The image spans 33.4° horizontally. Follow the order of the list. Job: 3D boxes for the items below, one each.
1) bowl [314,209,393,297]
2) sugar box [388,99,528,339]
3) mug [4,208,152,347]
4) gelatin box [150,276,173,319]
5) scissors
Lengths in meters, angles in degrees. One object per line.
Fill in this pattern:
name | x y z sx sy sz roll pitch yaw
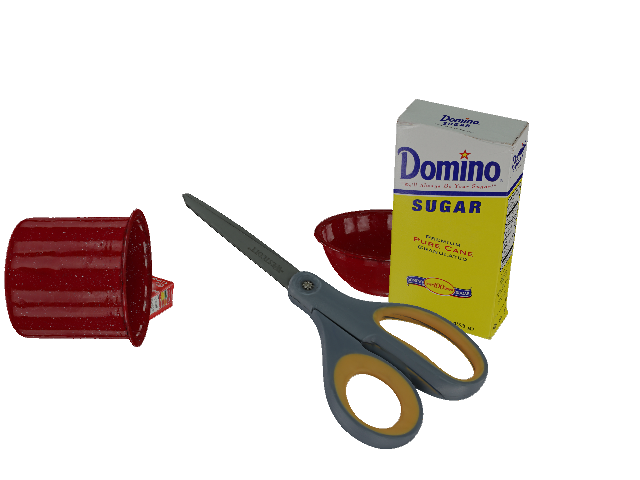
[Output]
bowl | 0.074 0.017 1.101 0.162 0.055 0.162 1 19 0
sugar box | 0.103 -0.014 0.826 0.093 0.176 0.048 15 38 23
mug | -0.162 0.025 0.732 0.081 0.093 0.117 0 -1 2
gelatin box | -0.198 0.052 1.024 0.089 0.030 0.073 16 25 24
scissors | -0.010 0.044 0.575 0.202 0.096 0.016 24 -38 12
